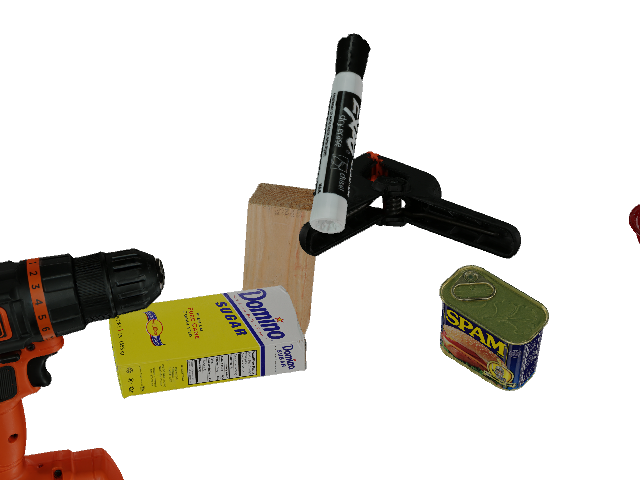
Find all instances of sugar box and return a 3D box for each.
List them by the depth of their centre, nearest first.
[{"bbox_3d":[-0.108,0.093,1.015,0.176,0.048,0.093,-10,35,-11],"label":"sugar box"}]

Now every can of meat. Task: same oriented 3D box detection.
[{"bbox_3d":[0.162,0.086,1.018,0.102,0.084,0.057,33,57,29],"label":"can of meat"}]

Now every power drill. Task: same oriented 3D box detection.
[{"bbox_3d":[-0.183,0.099,0.703,0.184,0.188,0.057,-11,25,-8],"label":"power drill"}]

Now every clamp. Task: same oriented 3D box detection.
[{"bbox_3d":[0.067,-0.029,0.863,0.164,0.036,0.210,4,20,-1],"label":"clamp"}]

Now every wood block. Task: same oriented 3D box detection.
[{"bbox_3d":[-0.057,0.034,1.494,0.090,0.206,0.090,8,22,6],"label":"wood block"}]

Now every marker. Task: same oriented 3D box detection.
[{"bbox_3d":[0.012,-0.062,0.586,0.020,0.121,0.020,7,-25,3],"label":"marker"}]

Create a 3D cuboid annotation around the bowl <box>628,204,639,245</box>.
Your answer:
[{"bbox_3d":[0.411,0.007,1.146,0.162,0.055,0.162,-1,26,0],"label":"bowl"}]
